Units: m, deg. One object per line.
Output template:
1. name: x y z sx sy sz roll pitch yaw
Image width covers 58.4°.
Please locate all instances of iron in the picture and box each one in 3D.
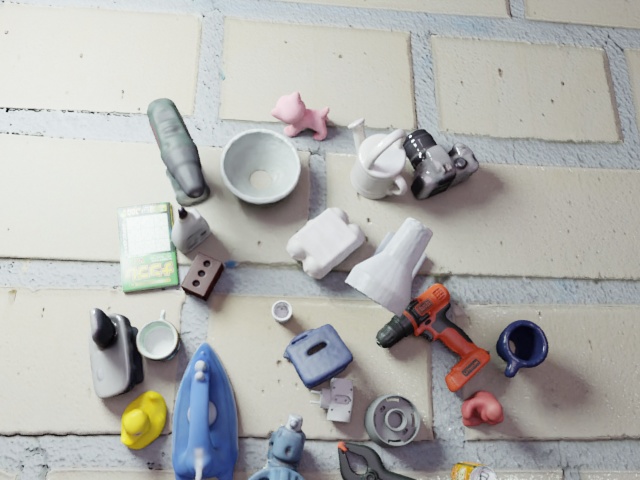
1. iron: -0.207 0.299 1.006 0.118 0.141 0.258 -3 72 -7

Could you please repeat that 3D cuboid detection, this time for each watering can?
1. watering can: 0.118 -0.170 1.167 0.173 0.194 0.101 32 72 5

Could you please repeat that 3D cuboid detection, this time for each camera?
1. camera: 0.251 -0.179 1.234 0.143 0.101 0.137 -24 76 -13

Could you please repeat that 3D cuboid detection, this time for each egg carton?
1. egg carton: 0.011 0.004 1.165 0.150 0.069 0.107 -41 80 -16

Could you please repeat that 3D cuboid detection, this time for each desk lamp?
1. desk lamp: 0.136 0.052 1.087 0.118 0.213 0.203 33 72 5

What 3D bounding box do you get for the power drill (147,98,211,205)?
1. power drill: -0.266 -0.149 1.111 0.076 0.208 0.229 -23 76 -12

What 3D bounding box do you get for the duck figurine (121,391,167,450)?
1. duck figurine: -0.318 0.319 1.017 0.077 0.086 0.105 25 71 2

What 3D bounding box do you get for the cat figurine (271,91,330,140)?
1. cat figurine: -0.040 -0.272 1.224 0.128 0.117 0.067 3 72 -5

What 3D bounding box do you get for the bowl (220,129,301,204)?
1. bowl: -0.124 -0.142 1.195 0.167 0.074 0.167 2 72 -6

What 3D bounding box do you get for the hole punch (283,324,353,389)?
1. hole punch: -0.005 0.217 1.082 0.109 0.091 0.101 -28 77 -14

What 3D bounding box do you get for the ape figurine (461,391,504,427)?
1. ape figurine: 0.314 0.323 1.082 0.078 0.092 0.076 30 71 4

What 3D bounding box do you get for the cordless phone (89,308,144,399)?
1. cordless phone: -0.374 0.196 0.999 0.094 0.185 0.147 -13 74 -10

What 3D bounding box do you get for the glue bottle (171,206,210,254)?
1. glue bottle: -0.252 -0.028 1.092 0.078 0.173 0.037 -40 80 -16

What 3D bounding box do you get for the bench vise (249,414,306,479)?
1. bench vise: -0.074 0.398 0.947 0.121 0.219 0.207 -3 72 -7

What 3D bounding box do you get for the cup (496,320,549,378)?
1. cup: 0.380 0.221 1.121 0.091 0.095 0.118 30 71 4
